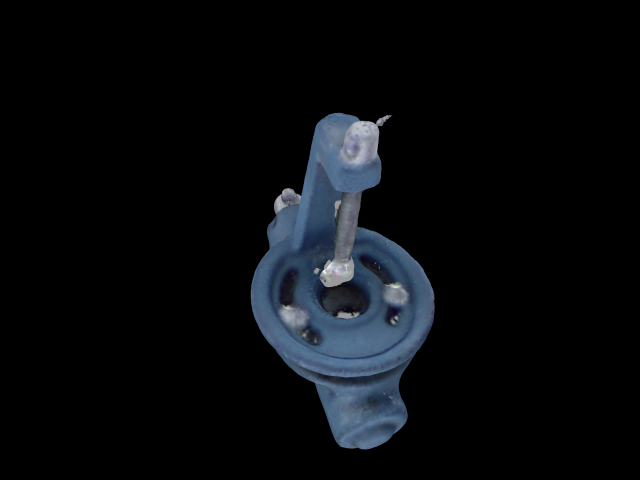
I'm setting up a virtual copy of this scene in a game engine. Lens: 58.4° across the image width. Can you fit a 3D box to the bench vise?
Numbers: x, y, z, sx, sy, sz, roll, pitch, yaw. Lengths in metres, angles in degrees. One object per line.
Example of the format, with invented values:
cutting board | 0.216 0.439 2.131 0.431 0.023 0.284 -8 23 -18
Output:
bench vise | -0.006 0.005 0.394 0.122 0.220 0.206 -22 39 -29
